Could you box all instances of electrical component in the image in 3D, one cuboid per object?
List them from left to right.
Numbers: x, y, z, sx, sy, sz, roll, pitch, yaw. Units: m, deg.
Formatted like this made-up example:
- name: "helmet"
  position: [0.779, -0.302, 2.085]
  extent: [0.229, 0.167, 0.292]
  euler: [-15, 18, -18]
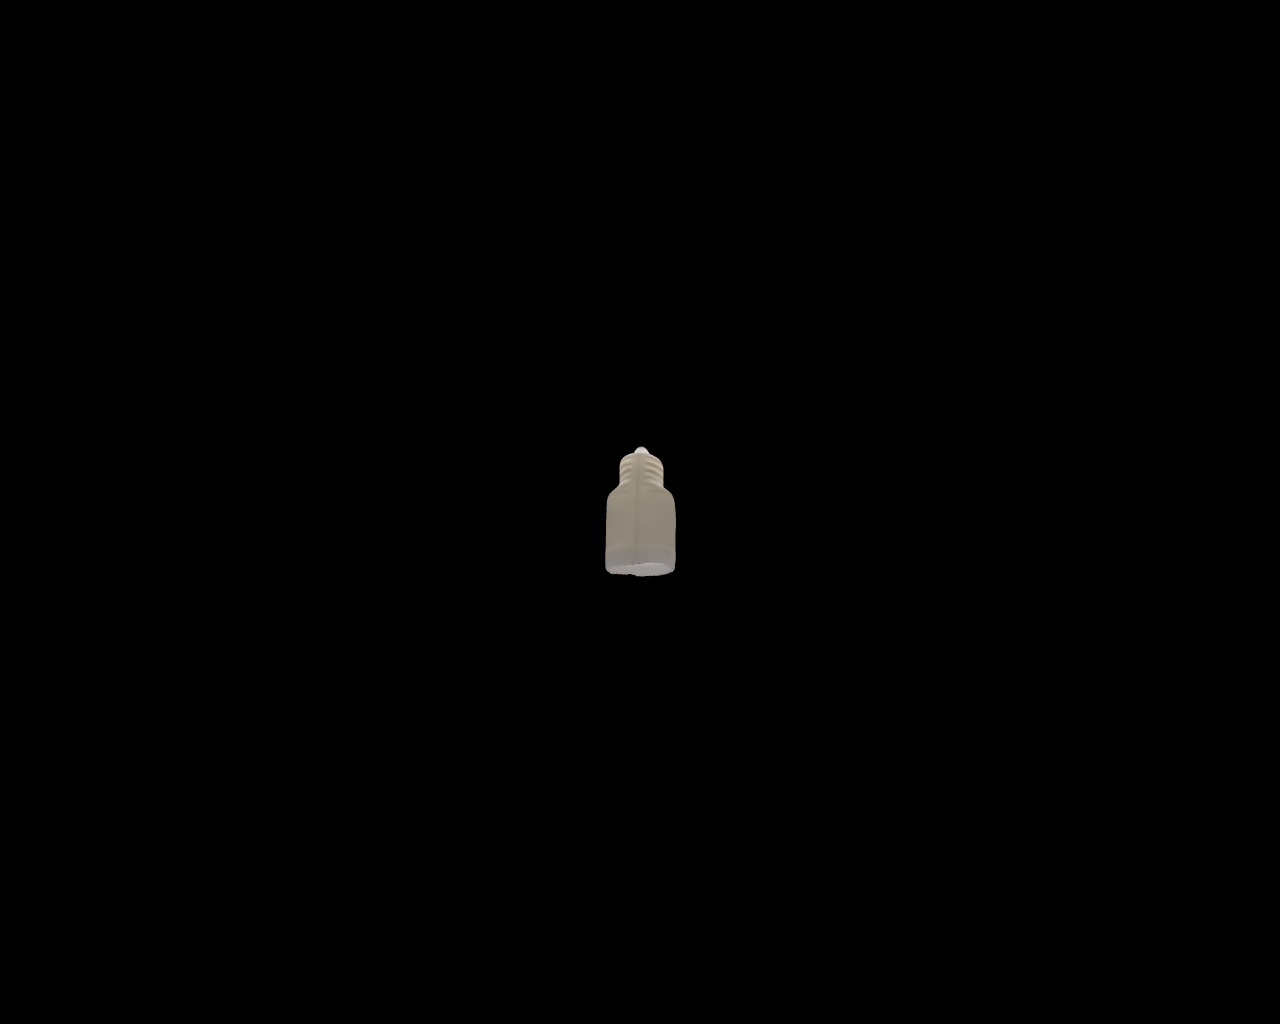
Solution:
- name: "electrical component"
  position: [0.001, -0.003, 0.650]
  extent: [0.043, 0.081, 0.043]
  euler: [0, -15, 0]
